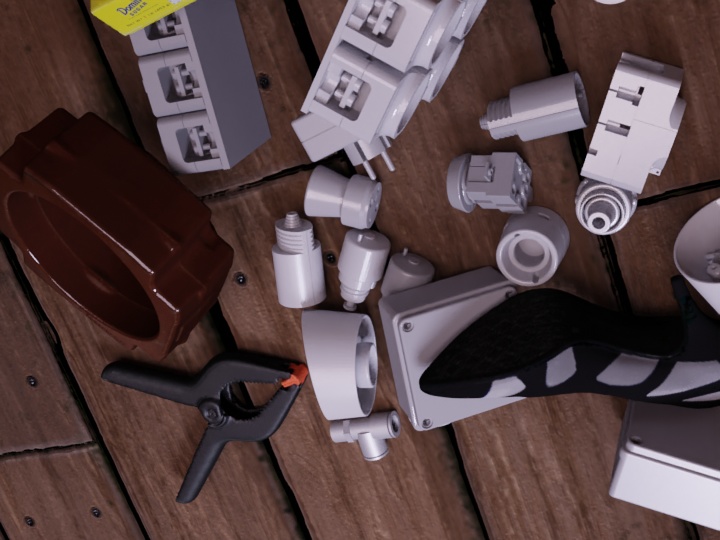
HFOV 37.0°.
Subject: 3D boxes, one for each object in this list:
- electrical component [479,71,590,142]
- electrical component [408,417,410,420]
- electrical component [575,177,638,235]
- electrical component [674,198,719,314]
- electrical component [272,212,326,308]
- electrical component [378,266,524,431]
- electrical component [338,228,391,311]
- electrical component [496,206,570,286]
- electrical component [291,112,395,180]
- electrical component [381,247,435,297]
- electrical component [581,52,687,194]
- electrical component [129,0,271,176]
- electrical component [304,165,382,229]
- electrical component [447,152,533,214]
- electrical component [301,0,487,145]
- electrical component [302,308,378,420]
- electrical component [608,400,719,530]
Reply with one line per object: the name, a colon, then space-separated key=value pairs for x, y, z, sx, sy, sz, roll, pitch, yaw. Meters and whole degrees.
electrical component: x=0.132 y=-0.123 z=0.832 sx=0.081 sy=0.043 sz=0.043 roll=-11 pitch=109 yaw=23
electrical component: x=0.063 y=0.102 z=0.962 sx=0.044 sy=0.044 sz=0.065 roll=0 pitch=109 yaw=19
electrical component: x=0.189 y=-0.047 z=0.836 sx=0.048 sy=0.062 sz=0.048 roll=8 pitch=115 yaw=16
electrical component: x=0.291 y=-0.012 z=0.799 sx=0.099 sy=0.099 sz=0.064 roll=-31 pitch=106 yaw=28
electrical component: x=-0.055 y=-0.012 z=0.949 sx=0.043 sy=0.043 sz=0.081 roll=2 pitch=114 yaw=19
electrical component: x=0.081 y=0.065 z=0.903 sx=0.109 sy=0.056 sz=0.108 roll=-16 pitch=111 yaw=-11
electrical component: x=0.000 y=0.000 z=0.937 sx=0.040 sy=0.040 sz=0.078 roll=21 pitch=119 yaw=10
electrical component: x=0.140 y=-0.018 z=0.875 sx=0.055 sy=0.047 sz=0.055 roll=8 pitch=116 yaw=16
electrical component: x=0.002 y=-0.111 z=0.882 sx=0.083 sy=0.047 sz=0.075 roll=-23 pitch=104 yaw=27
electrical component: x=0.037 y=0.021 z=0.933 sx=0.040 sy=0.040 sz=0.078 roll=22 pitch=119 yaw=9
electrical component: x=0.209 y=-0.109 z=0.807 sx=0.056 sy=0.050 sz=0.089 roll=19 pitch=118 yaw=10
electrical component: x=-0.136 y=-0.163 z=0.882 sx=0.062 sy=0.089 sz=0.150 roll=-6 pitch=111 yaw=22
electrical component: x=-0.014 y=-0.061 z=0.911 sx=0.055 sy=0.045 sz=0.045 roll=15 pitch=117 yaw=12
electrical component: x=0.103 y=-0.070 z=0.862 sx=0.055 sy=0.066 sz=0.048 roll=3 pitch=77 yaw=27
electrical component: x=0.036 y=-0.168 z=0.763 sx=0.060 sy=0.186 sz=0.105 roll=30 pitch=120 yaw=5
electrical component: x=-0.019 y=0.083 z=0.951 sx=0.064 sy=0.099 sz=0.099 roll=-1 pitch=113 yaw=13
electrical component: x=0.265 y=0.148 z=0.872 sx=0.109 sy=0.108 sz=0.056 roll=16 pitch=120 yaw=12
